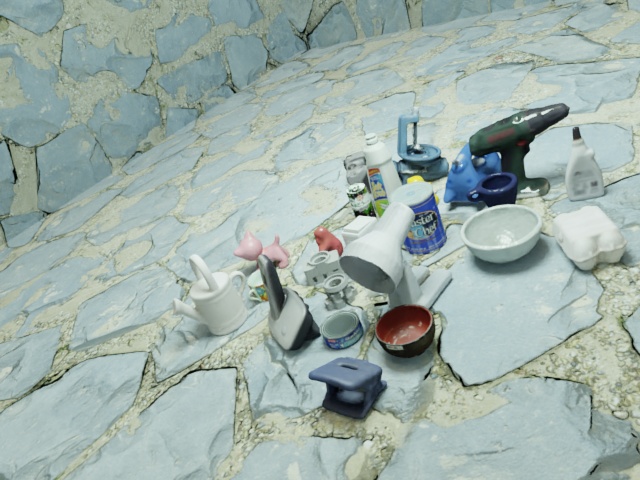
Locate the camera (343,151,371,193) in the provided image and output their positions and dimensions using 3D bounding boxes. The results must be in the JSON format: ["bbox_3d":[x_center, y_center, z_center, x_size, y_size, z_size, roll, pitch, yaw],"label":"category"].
[{"bbox_3d":[0.145,-0.215,1.713,0.136,0.101,0.143,-17,29,10],"label":"camera"}]

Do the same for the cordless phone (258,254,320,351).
[{"bbox_3d":[-0.082,0.127,1.199,0.094,0.185,0.147,-31,29,-15],"label":"cordless phone"}]

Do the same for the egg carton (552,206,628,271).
[{"bbox_3d":[0.521,-0.007,1.121,0.107,0.069,0.150,-18,29,9],"label":"egg carton"}]

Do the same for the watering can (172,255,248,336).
[{"bbox_3d":[-0.255,0.122,1.322,0.100,0.194,0.173,4,38,40],"label":"watering can"}]

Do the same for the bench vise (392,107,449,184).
[{"bbox_3d":[0.236,-0.239,1.565,0.207,0.220,0.121,-28,29,-9],"label":"bench vise"}]

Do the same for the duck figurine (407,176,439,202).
[{"bbox_3d":[0.253,-0.128,1.503,0.104,0.086,0.078,2,37,37],"label":"duck figurine"}]

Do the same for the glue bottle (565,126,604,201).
[{"bbox_3d":[0.572,-0.170,1.255,0.078,0.173,0.037,-9,31,23],"label":"glue bottle"}]

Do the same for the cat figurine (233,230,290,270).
[{"bbox_3d":[-0.156,0.025,1.499,0.127,0.118,0.067,-20,29,6],"label":"cat figurine"}]

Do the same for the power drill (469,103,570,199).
[{"bbox_3d":[0.476,-0.205,1.347,0.229,0.209,0.076,-8,32,25],"label":"power drill"}]

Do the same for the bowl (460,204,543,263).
[{"bbox_3d":[0.384,-0.002,1.204,0.167,0.075,0.167,-17,29,10],"label":"bowl"}]

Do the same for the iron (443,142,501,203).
[{"bbox_3d":[0.398,-0.197,1.460,0.118,0.142,0.259,3,37,39],"label":"iron"}]

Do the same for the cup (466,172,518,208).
[{"bbox_3d":[0.403,-0.092,1.324,0.117,0.095,0.091,-19,29,7],"label":"cup"}]

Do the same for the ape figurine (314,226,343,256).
[{"bbox_3d":[0.013,0.005,1.440,0.076,0.092,0.078,-6,32,28],"label":"ape figurine"}]

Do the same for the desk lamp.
[{"bbox_3d":[0.150,0.047,1.142,0.117,0.214,0.204,7,40,42],"label":"desk lamp"}]

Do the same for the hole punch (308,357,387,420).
[{"bbox_3d":[0.048,0.243,1.007,0.108,0.091,0.101,4,38,40],"label":"hole punch"}]
